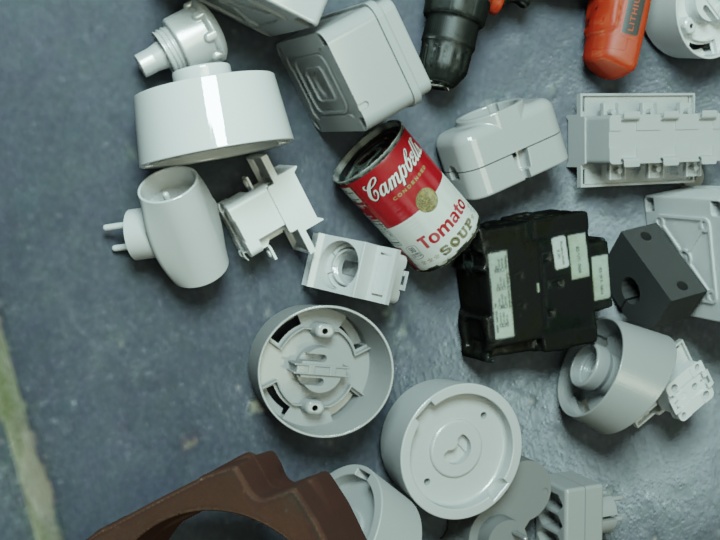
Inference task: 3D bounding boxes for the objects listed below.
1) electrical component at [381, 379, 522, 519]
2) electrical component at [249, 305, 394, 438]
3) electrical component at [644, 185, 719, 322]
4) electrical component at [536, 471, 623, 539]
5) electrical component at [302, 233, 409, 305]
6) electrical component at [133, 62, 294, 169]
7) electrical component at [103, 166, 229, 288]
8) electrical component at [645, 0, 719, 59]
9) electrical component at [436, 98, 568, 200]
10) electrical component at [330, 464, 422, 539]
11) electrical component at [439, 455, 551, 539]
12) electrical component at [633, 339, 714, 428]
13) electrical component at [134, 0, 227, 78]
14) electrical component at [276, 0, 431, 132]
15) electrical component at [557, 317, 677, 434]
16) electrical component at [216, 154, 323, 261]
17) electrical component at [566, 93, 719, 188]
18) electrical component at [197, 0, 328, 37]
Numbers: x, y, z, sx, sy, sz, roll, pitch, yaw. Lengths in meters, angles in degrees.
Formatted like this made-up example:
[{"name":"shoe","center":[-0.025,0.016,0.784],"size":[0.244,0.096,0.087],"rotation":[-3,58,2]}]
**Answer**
[{"name":"electrical component","center":[0.068,0.139,0.865],"size":[0.108,0.060,0.108],"rotation":[-2,96,-24]},{"name":"electrical component","center":[-0.032,0.074,0.812],"size":[0.099,0.064,0.099],"rotation":[-2,96,-24]},{"name":"electrical component","center":[0.303,-0.016,0.929],"size":[0.056,0.109,0.108],"rotation":[-12,100,-20]},{"name":"electrical component","center":[0.198,0.212,0.936],"size":[0.077,0.047,0.065],"rotation":[-3,96,-24]},{"name":"electrical component","center":[0.000,0.000,0.816],"size":[0.064,0.081,0.042],"rotation":[12,91,-53]},{"name":"electrical component","center":[-0.104,-0.109,0.743],"size":[0.108,0.108,0.060],"rotation":[-12,93,-23]},{"name":"electrical component","center":[-0.141,-0.028,0.761],"size":[0.079,0.044,0.077],"rotation":[-7,129,9]},{"name":"electrical component","center":[0.294,-0.231,0.928],"size":[0.099,0.064,0.099],"rotation":[-3,96,-24]},{"name":"electrical component","center":[0.113,-0.101,0.866],"size":[0.095,0.054,0.059],"rotation":[-25,104,-20]},{"name":"electrical component","center":[0.000,0.210,0.819],"size":[0.060,0.108,0.108],"rotation":[36,80,-29]},{"name":"electrical component","center":[0.112,0.218,0.884],"size":[0.052,0.074,0.138],"rotation":[38,79,-22]},{"name":"electrical component","center":[0.272,0.102,0.950],"size":[0.081,0.064,0.042],"rotation":[-35,107,-17]},{"name":"electrical component","center":[-0.128,-0.158,0.760],"size":[0.062,0.048,0.048],"rotation":[-31,106,-10]},{"name":"electrical component","center":[-0.006,-0.146,0.777],"size":[0.057,0.113,0.078],"rotation":[-32,107,-15]},{"name":"electrical component","center":[0.215,0.089,0.907],"size":[0.064,0.099,0.099],"rotation":[24,85,-18]},{"name":"electrical component","center":[-0.070,-0.043,0.797],"size":[0.064,0.042,0.081],"rotation":[-31,106,-17]},{"name":"electrical component","center":[0.245,-0.112,0.918],"size":[0.121,0.063,0.078],"rotation":[-4,97,-23]},{"name":"electrical component","center":[-0.082,-0.210,0.740],"size":[0.109,0.109,0.056],"rotation":[22,88,-24]}]
